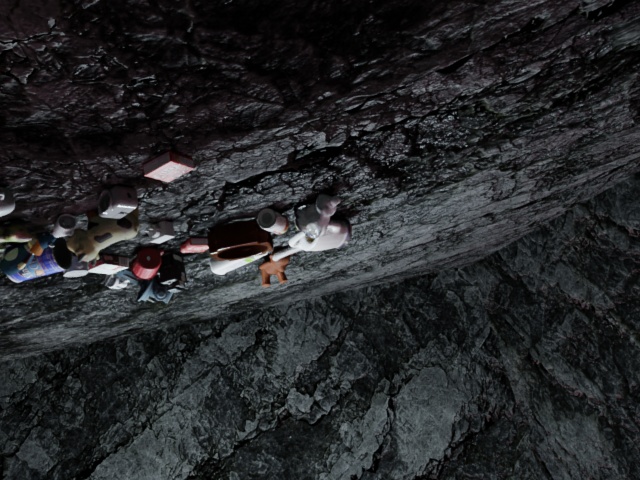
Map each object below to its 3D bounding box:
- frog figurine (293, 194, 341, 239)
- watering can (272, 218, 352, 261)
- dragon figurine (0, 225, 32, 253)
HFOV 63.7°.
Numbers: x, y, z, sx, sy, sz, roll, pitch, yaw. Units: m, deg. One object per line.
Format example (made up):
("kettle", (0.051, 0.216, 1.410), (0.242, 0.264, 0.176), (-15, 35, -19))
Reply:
("frog figurine", (0.005, -0.082, 1.625), (0.158, 0.121, 0.139), (-27, -166, 15))
("watering can", (-0.023, -0.002, 1.898), (0.225, 0.105, 0.342), (-4, 161, -34))
("dragon figurine", (-0.899, 0.036, 1.273), (0.408, 0.123, 0.242), (-16, 173, 14))
